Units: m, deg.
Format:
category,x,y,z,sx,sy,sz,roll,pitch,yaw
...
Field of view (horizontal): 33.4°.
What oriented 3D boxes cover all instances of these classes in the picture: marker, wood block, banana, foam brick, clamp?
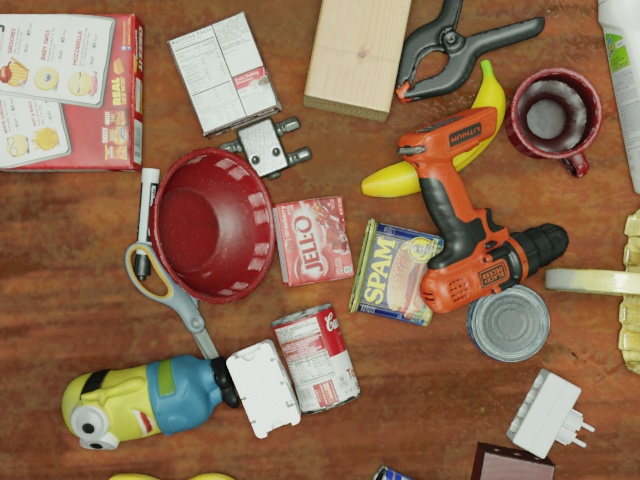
category,x,y,z,sx,sy,sz,roll,pitch,yaw
marker,-0.187,-0.017,1.151,0.020,0.020,0.121,5,90,1
wood block,0.046,-0.237,1.114,0.091,0.090,0.206,12,90,0
banana,0.134,-0.102,1.140,0.198,0.037,0.070,-44,60,-3
foam brick,0.203,0.250,1.126,0.078,0.053,0.051,11,90,1
clamp,0.139,-0.221,1.138,0.171,0.039,0.120,-37,71,2

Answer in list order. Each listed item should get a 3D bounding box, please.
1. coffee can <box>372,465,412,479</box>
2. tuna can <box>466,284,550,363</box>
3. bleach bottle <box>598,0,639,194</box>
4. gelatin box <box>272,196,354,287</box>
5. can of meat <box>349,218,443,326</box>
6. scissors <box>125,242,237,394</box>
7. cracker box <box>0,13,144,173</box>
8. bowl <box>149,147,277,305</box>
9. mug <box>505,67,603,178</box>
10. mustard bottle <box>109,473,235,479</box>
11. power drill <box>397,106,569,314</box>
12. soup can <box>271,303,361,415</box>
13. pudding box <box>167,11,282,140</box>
category,x,y,z,sx,sy,sz,roll,pitch,yaw
coffee can,0.108,0.310,1.102,0.140,0.103,0.103,25,90,1
tuna can,0.200,0.087,1.137,0.086,0.034,0.086,0,90,1
bleach bottle,0.338,-0.177,1.101,0.068,0.102,0.251,-14,91,-8
gelatin box,-0.007,0.002,1.134,0.073,0.030,0.089,-8,89,-14
can of meat,0.082,0.036,1.128,0.084,0.057,0.102,13,90,-2
scissors,-0.126,0.071,1.149,0.096,0.016,0.201,-45,101,-15
cracker box,-0.295,-0.153,1.128,0.213,0.072,0.164,0,89,2
bowl,-0.121,-0.013,1.108,0.055,0.161,0.162,-6,89,45
mug,0.245,-0.117,1.113,0.093,0.081,0.117,-32,89,0
mustard bottle,-0.129,0.296,1.128,0.191,0.058,0.096,-1,84,1
power drill,0.166,-0.037,1.089,0.184,0.057,0.187,-23,101,-27
soup can,-0.004,0.125,1.123,0.068,0.068,0.102,-19,89,1
pudding box,-0.102,-0.176,1.141,0.090,0.039,0.113,-21,88,1
